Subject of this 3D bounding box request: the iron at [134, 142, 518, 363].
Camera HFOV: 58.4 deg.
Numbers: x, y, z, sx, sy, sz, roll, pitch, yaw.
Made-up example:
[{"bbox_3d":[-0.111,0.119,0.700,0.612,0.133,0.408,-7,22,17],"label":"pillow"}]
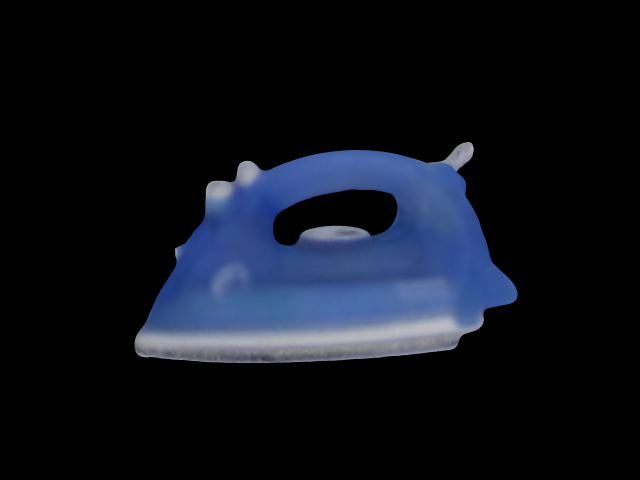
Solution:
[{"bbox_3d":[0.004,0.001,0.400,0.259,0.141,0.118,-2,7,-18],"label":"iron"}]
